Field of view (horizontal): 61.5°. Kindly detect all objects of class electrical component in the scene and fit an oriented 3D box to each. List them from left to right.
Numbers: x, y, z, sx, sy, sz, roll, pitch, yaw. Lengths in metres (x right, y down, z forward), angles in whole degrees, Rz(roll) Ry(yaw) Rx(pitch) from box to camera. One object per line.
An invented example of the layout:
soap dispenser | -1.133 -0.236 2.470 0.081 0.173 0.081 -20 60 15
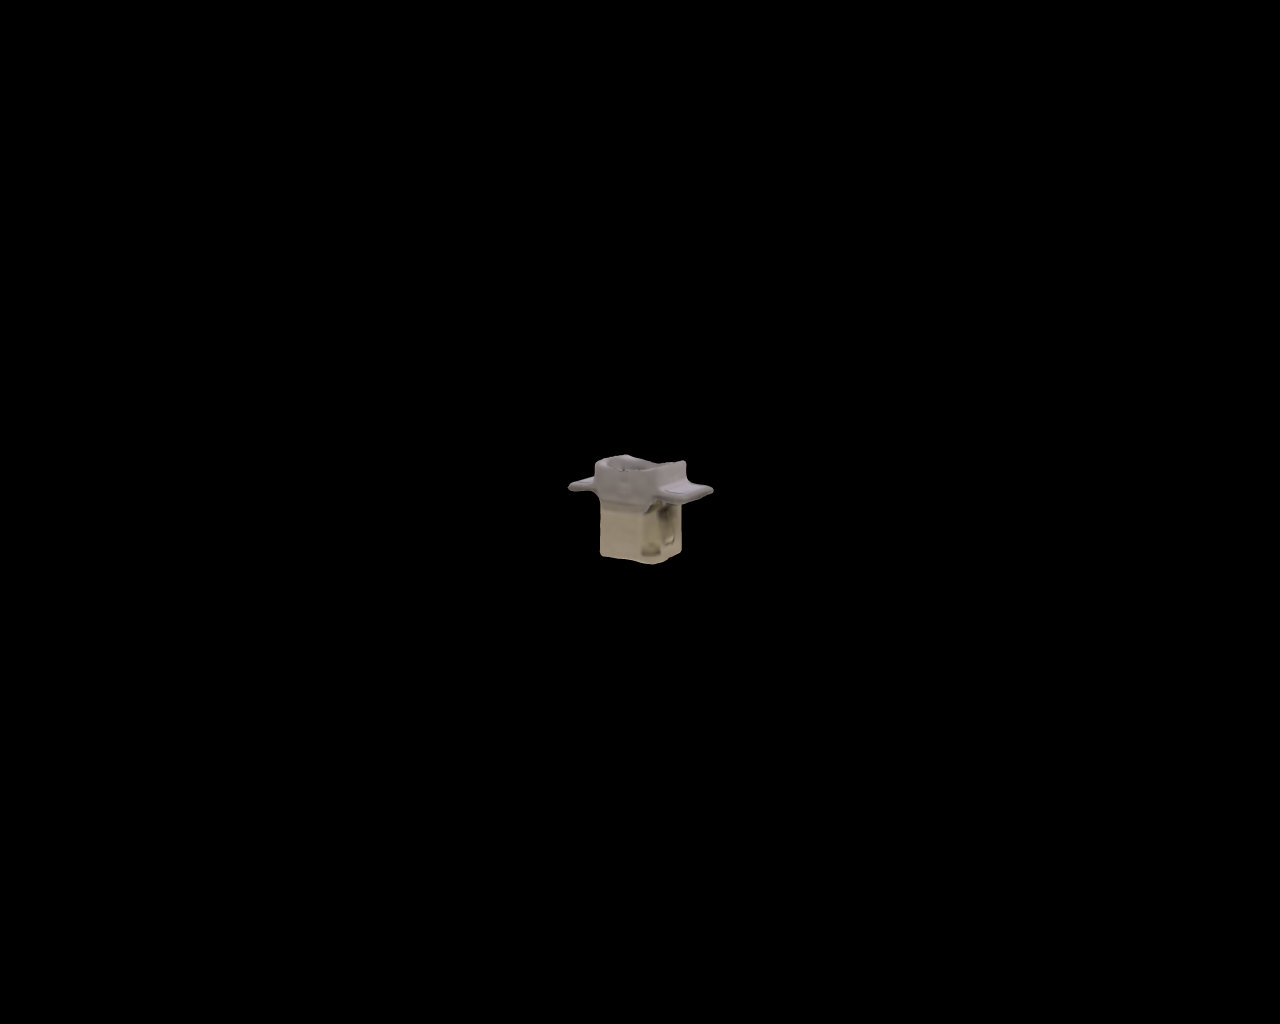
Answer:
electrical component | 0.001 -0.003 0.650 0.081 0.063 0.042 8 15 30
